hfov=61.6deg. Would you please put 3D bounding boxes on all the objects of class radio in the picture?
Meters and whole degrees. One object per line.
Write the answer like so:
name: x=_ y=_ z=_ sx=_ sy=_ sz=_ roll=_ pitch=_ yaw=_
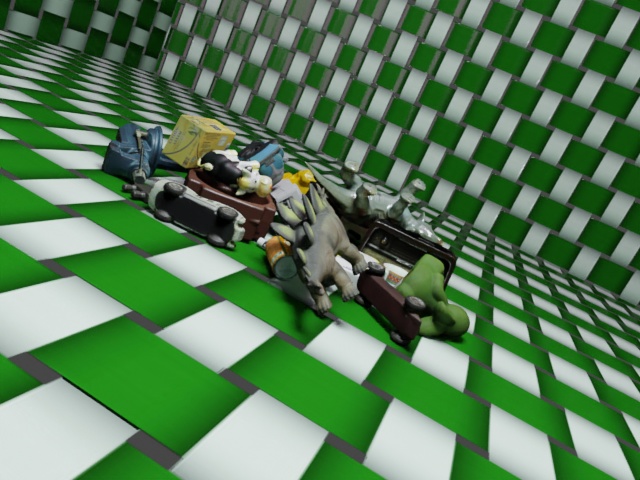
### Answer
radio: x=0.205 y=0.048 z=1.292 sx=0.230 sy=0.131 sz=0.073 roll=26 pitch=13 yaw=5

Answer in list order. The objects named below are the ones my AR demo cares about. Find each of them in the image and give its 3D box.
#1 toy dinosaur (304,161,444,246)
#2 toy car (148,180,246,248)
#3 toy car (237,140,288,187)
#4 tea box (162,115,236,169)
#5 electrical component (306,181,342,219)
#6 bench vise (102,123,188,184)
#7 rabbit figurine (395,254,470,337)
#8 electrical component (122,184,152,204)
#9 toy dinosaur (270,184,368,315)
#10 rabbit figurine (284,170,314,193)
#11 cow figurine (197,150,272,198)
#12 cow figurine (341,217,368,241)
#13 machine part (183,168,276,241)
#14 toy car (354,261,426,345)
toy dinosaur: x=0.132 y=-0.083 z=1.377 sx=0.405 sy=0.192 sz=0.131 roll=19 pitch=41 yaw=-6
toy car: x=-0.239 y=-0.051 z=1.044 sx=0.202 sy=0.073 sz=0.056 roll=25 pitch=15 yaw=4
toy car: x=-0.139 y=-0.169 z=1.260 sx=0.162 sy=0.109 sz=0.102 roll=17 pitch=-38 yaw=59
tea box: x=-0.267 y=-0.217 z=1.200 sx=0.068 sy=0.098 sz=0.169 roll=34 pitch=13 yaw=7
electrical component: x=0.004 y=-0.080 z=1.420 sx=0.115 sy=0.134 sz=0.058 roll=12 pitch=17 yaw=-43
bench vise: x=-0.373 y=-0.189 z=1.246 sx=0.240 sy=0.128 sz=0.224 roll=10 pitch=22 yaw=-32
rabbit figurine: x=0.240 y=0.131 z=1.099 sx=0.170 sy=0.121 sz=0.159 roll=41 pitch=20 yaw=5
electrical component: x=-0.360 y=-0.096 z=1.120 sx=0.063 sy=0.021 sz=0.094 roll=33 pitch=17 yaw=34
toy dinosaur: x=0.003 y=-0.005 z=1.017 sx=0.198 sy=0.105 sz=0.471 roll=60 pitch=11 yaw=-12
rabbit figurine: x=-0.094 y=-0.161 z=1.613 sx=0.173 sy=0.121 sz=0.162 roll=3 pitch=15 yaw=-9
cow figurine: x=-0.180 y=-0.140 z=1.130 sx=0.168 sy=0.068 sz=0.098 roll=30 pitch=21 yaw=35
cow figurine: x=0.114 y=-0.033 z=1.512 sx=0.195 sy=0.085 sz=0.127 roll=32 pitch=0 yaw=-22
machine part: x=-0.205 y=-0.079 z=1.181 sx=0.201 sy=0.087 sz=0.201 roll=21 pitch=15 yaw=-18
toy car: x=0.132 y=0.117 z=1.012 sx=0.053 sy=0.089 sz=0.202 roll=10 pitch=18 yaw=-33
